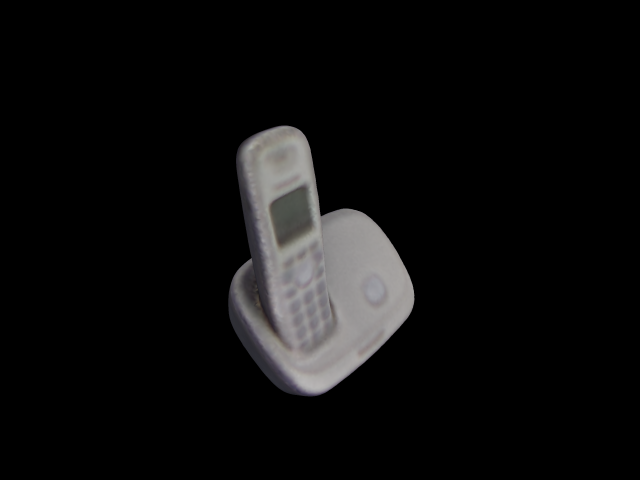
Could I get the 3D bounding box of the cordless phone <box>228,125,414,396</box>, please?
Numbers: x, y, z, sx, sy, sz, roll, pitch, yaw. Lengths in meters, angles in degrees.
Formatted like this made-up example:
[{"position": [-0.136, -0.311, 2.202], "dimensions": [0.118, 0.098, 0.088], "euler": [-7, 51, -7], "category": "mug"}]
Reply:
[{"position": [0.004, 0.001, 0.400], "dimensions": [0.093, 0.185, 0.148], "euler": [24, 41, 31], "category": "cordless phone"}]
